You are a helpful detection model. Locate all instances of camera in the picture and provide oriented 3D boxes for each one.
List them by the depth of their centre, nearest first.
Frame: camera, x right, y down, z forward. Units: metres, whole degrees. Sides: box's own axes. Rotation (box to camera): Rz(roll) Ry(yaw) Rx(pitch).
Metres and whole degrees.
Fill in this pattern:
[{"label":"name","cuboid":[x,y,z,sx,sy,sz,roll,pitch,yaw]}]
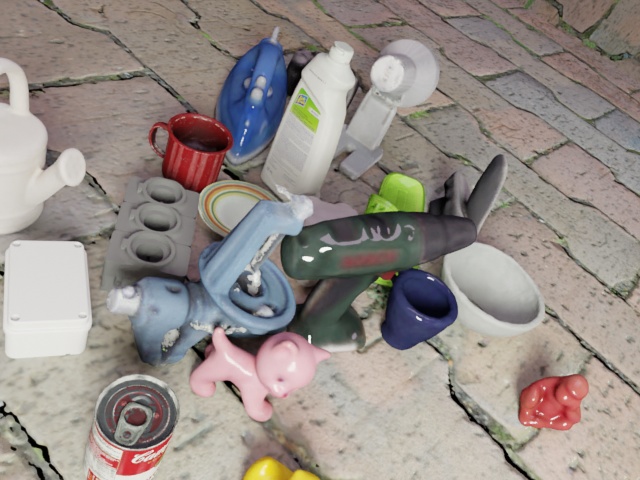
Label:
[{"label":"camera","cuboid":[-0.004,-0.300,1.098,0.143,0.100,0.137,27,40,-2]}]

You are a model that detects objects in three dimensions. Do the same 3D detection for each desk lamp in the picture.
[{"label":"desk lamp","cuboid":[0.110,-0.242,1.014,0.118,0.213,0.204,35,40,8]}]

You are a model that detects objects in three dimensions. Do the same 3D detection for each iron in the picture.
[{"label":"iron","cuboid":[-0.104,-0.248,0.954,0.119,0.141,0.258,17,41,-13]}]

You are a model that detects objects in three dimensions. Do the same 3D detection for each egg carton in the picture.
[{"label":"egg carton","cuboid":[0.007,0.003,0.808,0.107,0.069,0.150,11,43,-19]}]

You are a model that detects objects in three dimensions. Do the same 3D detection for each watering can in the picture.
[{"label":"watering can","cuboid":[-0.343,-0.105,0.624,0.173,0.194,0.101,11,42,-19]}]

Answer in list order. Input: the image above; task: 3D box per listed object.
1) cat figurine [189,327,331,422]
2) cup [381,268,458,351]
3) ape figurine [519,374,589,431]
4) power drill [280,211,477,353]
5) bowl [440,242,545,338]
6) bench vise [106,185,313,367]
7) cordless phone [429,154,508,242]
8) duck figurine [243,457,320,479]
[{"label":"cat figurine","cuboid":[-0.059,0.127,0.600,0.128,0.117,0.067,23,40,-6]},{"label":"cup","cuboid":[0.112,0.091,0.755,0.092,0.095,0.117,-11,54,-38]},{"label":"ape figurine","cuboid":[0.312,0.207,0.749,0.077,0.092,0.076,41,41,15]},{"label":"power drill","cuboid":[0.050,0.045,0.679,0.230,0.208,0.075,1,47,-29]},{"label":"bowl","cuboid":[0.242,0.085,0.852,0.168,0.074,0.167,16,41,-14]},{"label":"bench vise","cuboid":[-0.096,0.046,0.586,0.208,0.219,0.121,-22,60,-43]},{"label":"cordless phone","cuboid":[0.260,-0.079,0.949,0.094,0.185,0.147,20,40,-9]},{"label":"duck figurine","cuboid":[-0.025,0.240,0.525,0.078,0.086,0.104,-17,57,-40]}]
